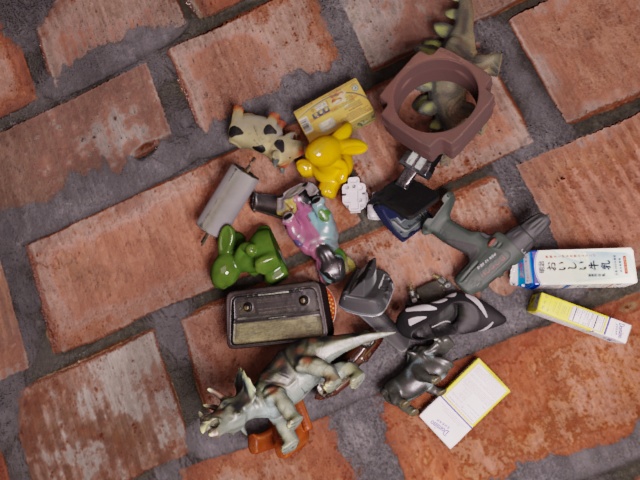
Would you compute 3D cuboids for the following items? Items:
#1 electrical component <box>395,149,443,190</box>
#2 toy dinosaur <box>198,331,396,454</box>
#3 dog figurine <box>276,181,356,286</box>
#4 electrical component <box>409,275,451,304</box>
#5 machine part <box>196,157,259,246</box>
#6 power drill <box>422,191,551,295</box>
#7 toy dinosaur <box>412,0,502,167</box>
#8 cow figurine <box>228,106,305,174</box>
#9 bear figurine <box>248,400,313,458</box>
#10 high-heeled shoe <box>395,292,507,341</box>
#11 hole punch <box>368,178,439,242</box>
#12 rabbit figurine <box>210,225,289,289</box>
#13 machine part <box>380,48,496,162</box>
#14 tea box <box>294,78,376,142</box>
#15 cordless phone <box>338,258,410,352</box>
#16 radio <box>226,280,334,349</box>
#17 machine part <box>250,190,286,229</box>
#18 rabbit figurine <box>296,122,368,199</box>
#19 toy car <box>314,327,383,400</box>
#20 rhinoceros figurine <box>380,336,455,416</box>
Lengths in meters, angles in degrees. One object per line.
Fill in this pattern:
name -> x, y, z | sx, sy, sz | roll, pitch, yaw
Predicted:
electrical component -> 0.215, -0.164, 1.178 | 0.075, 0.047, 0.119 | 31, 97, 22
toy dinosaur -> -0.050, 0.272, 1.080 | 0.405, 0.131, 0.192 | -37, 56, -19
dog figurine -> -0.002, -0.004, 1.205 | 0.108, 0.192, 0.219 | -29, 119, 1
electrical component -> 0.241, 0.120, 1.178 | 0.102, 0.045, 0.078 | -19, 77, 6
machine part -> -0.218, -0.091, 1.264 | 0.079, 0.079, 0.243 | 34, 97, 13
power drill -> 0.339, -0.015, 1.148 | 0.207, 0.086, 0.232 | 40, 102, 17
toy dinosaur -> 0.308, -0.393, 1.222 | 0.199, 0.105, 0.471 | 11, 84, 11
cow figurine -> -0.129, -0.237, 1.281 | 0.195, 0.085, 0.127 | 16, 86, 15
bear figurine -> -0.078, 0.349, 1.154 | 0.120, 0.132, 0.195 | -6, 85, 37
high-heeled shoe -> 0.276, 0.169, 1.097 | 0.249, 0.145, 0.086 | 4, 105, 0
hole punch -> 0.188, -0.071, 1.191 | 0.142, 0.092, 0.116 | -35, 55, -23
rabbit figurine -> -0.179, 0.040, 1.224 | 0.170, 0.121, 0.159 | -24, 71, 2
machine part -> 0.243, -0.281, 1.124 | 0.202, 0.087, 0.201 | 40, 86, 24
tea box -> 0.035, -0.293, 1.271 | 0.170, 0.068, 0.098 | -26, 78, 4
cordless phone -> 0.137, 0.144, 1.162 | 0.184, 0.146, 0.089 | 45, 121, -5
radio -> -0.091, 0.165, 1.192 | 0.230, 0.073, 0.131 | -8, 79, 11
machine part -> -0.100, -0.075, 1.273 | 0.139, 0.039, 0.084 | 17, 89, 10
rabbit figurine -> 0.026, -0.183, 1.202 | 0.162, 0.173, 0.122 | -35, 73, 7
toy car -> 0.065, 0.271, 1.160 | 0.053, 0.089, 0.202 | 39, 87, 18
rhinoceros figurine -> 0.214, 0.279, 1.133 | 0.190, 0.073, 0.112 | -44, 42, -2
